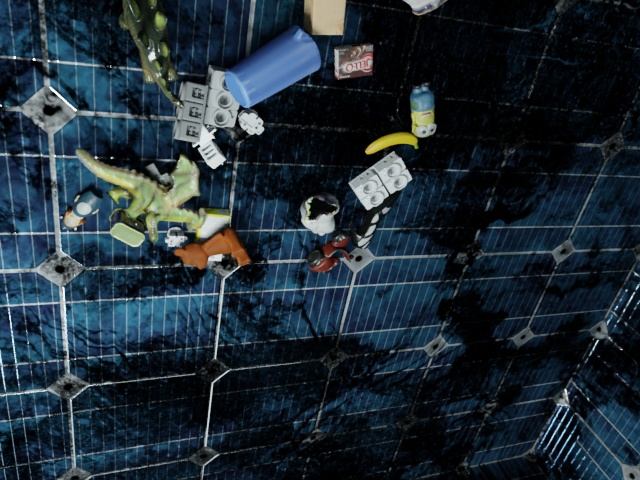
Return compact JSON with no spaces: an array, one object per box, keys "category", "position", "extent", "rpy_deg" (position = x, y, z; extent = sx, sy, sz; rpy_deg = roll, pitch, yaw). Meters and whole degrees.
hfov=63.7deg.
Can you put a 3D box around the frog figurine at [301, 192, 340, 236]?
[{"category":"frog figurine","position":[0.005,-0.087,1.725],"extent":[0.138,0.124,0.157],"rpy_deg":[-42,163,-2]}]

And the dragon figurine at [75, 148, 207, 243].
[{"category":"dragon figurine","position":[-0.455,-0.152,1.444],"extent":[0.245,0.124,0.402],"rpy_deg":[-40,131,-14]}]

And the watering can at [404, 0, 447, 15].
[{"category":"watering can","position":[0.247,-0.715,1.405],"extent":[0.347,0.106,0.220],"rpy_deg":[-37,127,3]}]
